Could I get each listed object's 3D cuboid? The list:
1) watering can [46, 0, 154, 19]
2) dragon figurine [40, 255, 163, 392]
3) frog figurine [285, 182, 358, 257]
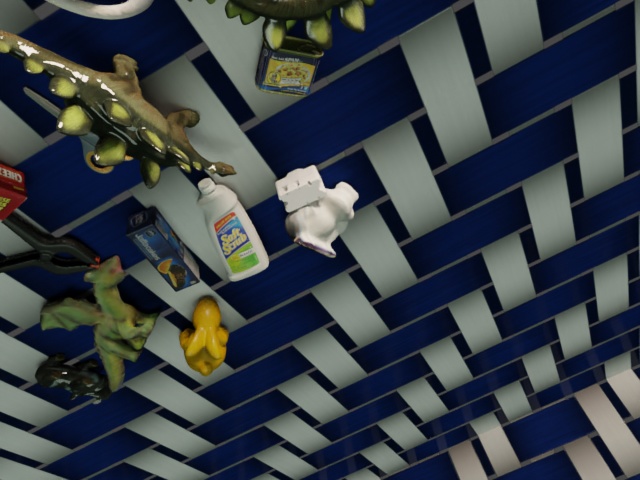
[{"bbox_3d":[-0.349,-0.418,0.625,0.345,0.106,0.221,23,120,-35],"label":"watering can"},{"bbox_3d":[-0.509,0.200,1.173,0.241,0.125,0.403,26,118,-17],"label":"dragon figurine"},{"bbox_3d":[0.003,-0.055,1.100,0.136,0.123,0.160,25,85,-24],"label":"frog figurine"}]
